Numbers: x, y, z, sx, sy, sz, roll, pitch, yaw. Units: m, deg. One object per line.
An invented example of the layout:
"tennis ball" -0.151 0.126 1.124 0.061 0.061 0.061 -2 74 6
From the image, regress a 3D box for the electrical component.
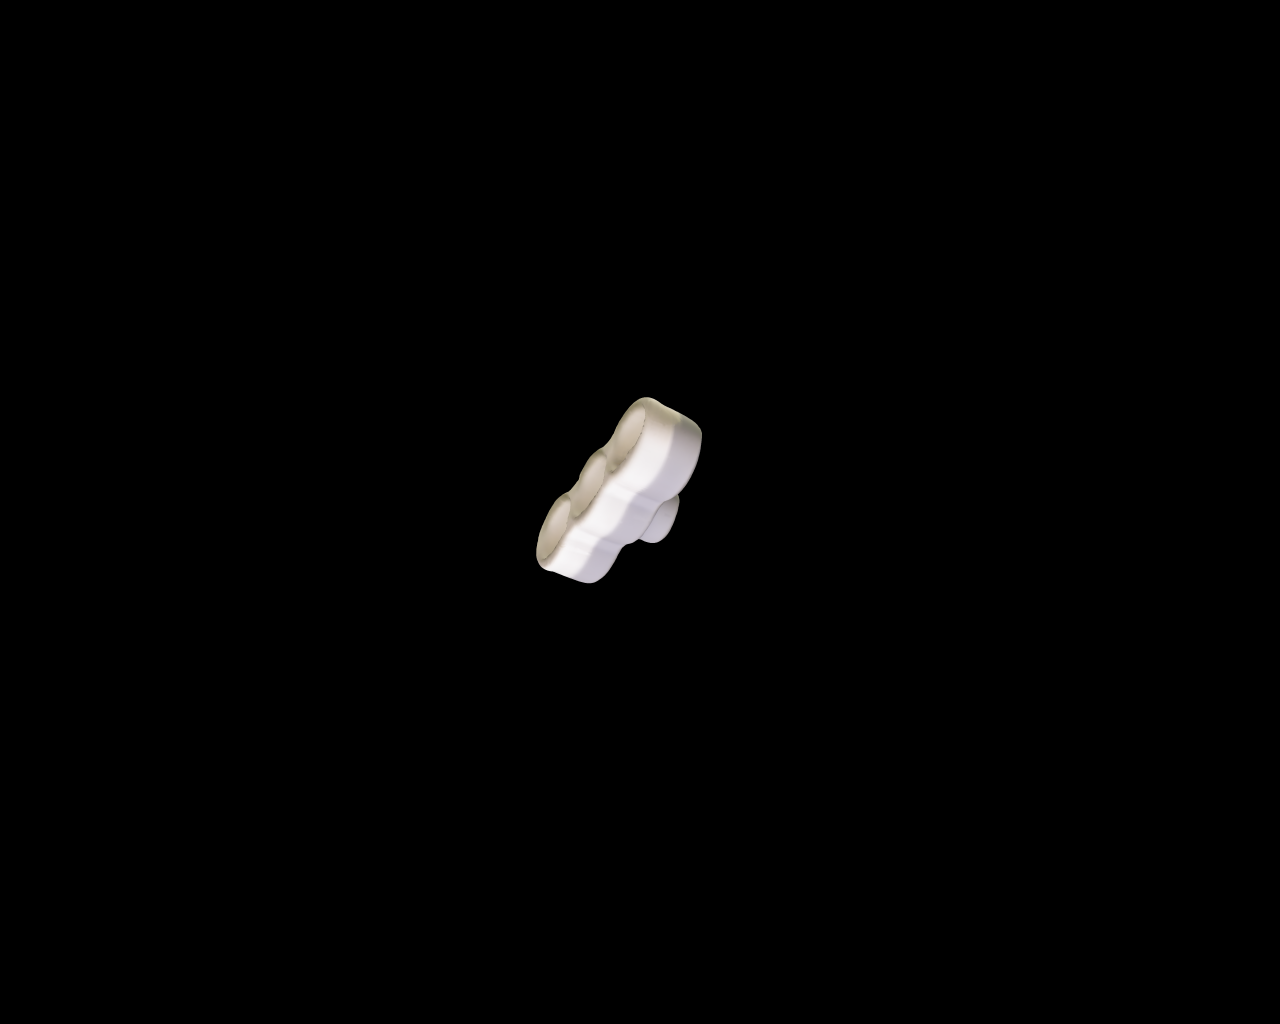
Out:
"electrical component" 0.001 -0.003 0.650 0.074 0.052 0.138 24 -50 -22
